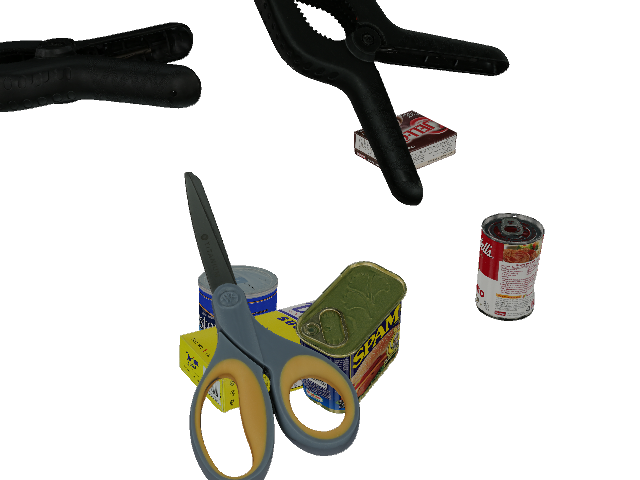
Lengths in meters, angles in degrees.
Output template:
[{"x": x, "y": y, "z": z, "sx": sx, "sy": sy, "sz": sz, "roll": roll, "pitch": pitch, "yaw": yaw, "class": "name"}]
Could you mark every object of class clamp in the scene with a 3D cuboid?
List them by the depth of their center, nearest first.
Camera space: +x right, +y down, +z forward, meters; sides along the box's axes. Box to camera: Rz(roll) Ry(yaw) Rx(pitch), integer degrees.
[{"x": -0.154, "y": -0.109, "z": 0.664, "sx": 0.171, "sy": 0.039, "sz": 0.120, "roll": 0, "pitch": 21, "yaw": 0, "class": "clamp"}, {"x": 0.029, "y": -0.132, "z": 0.795, "sx": 0.210, "sy": 0.164, "sz": 0.036, "roll": 31, "pitch": -30, "yaw": -7, "class": "clamp"}]

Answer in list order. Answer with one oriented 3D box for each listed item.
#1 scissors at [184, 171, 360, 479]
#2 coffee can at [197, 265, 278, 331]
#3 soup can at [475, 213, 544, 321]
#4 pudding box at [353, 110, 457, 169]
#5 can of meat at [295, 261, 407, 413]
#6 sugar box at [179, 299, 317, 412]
[{"x": -0.030, "y": 0.040, "z": 0.578, "sx": 0.096, "sy": 0.201, "sz": 0.016, "roll": -1, "pitch": -36, "yaw": -2, "class": "scissors"}, {"x": -0.107, "y": 0.115, "z": 1.383, "sx": 0.103, "sy": 0.140, "sz": 0.103, "roll": 2, "pitch": 19, "yaw": -1, "class": "coffee can"}, {"x": 0.210, "y": 0.029, "z": 1.188, "sx": 0.068, "sy": 0.102, "sz": 0.068, "roll": 0, "pitch": 29, "yaw": 0, "class": "soup can"}, {"x": 0.115, "y": -0.133, "z": 1.452, "sx": 0.113, "sy": 0.039, "sz": 0.090, "roll": -25, "pitch": 39, "yaw": -30, "class": "pudding box"}, {"x": 0.026, "y": 0.082, "z": 0.891, "sx": 0.057, "sy": 0.084, "sz": 0.102, "roll": 27, "pitch": 52, "yaw": 25, "class": "can of meat"}, {"x": -0.043, "y": 0.111, "z": 1.073, "sx": 0.175, "sy": 0.048, "sz": 0.093, "roll": -16, "pitch": 33, "yaw": -30, "class": "sugar box"}]
